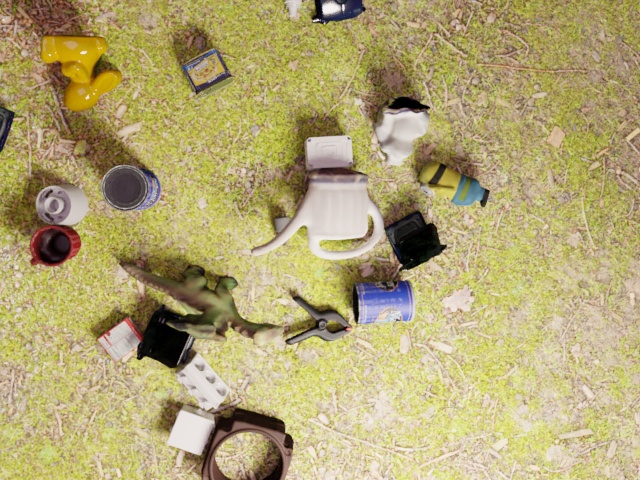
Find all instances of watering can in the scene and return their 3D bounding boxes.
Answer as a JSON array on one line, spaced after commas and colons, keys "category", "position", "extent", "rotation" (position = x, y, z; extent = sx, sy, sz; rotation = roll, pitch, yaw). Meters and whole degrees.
[{"category": "watering can", "position": [0.004, -0.062, 1.239], "extent": [0.348, 0.104, 0.224], "rotation": [-2, 94, -25]}]

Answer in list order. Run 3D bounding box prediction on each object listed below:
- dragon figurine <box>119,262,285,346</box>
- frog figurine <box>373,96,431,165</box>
[{"category": "dragon figurine", "position": [-0.281, 0.149, 1.164], "extent": [0.409, 0.244, 0.121], "rotation": [18, 97, -9]}, {"category": "frog figurine", "position": [0.203, -0.271, 1.288], "extent": [0.138, 0.125, 0.155], "rotation": [-13, 131, -14]}]
